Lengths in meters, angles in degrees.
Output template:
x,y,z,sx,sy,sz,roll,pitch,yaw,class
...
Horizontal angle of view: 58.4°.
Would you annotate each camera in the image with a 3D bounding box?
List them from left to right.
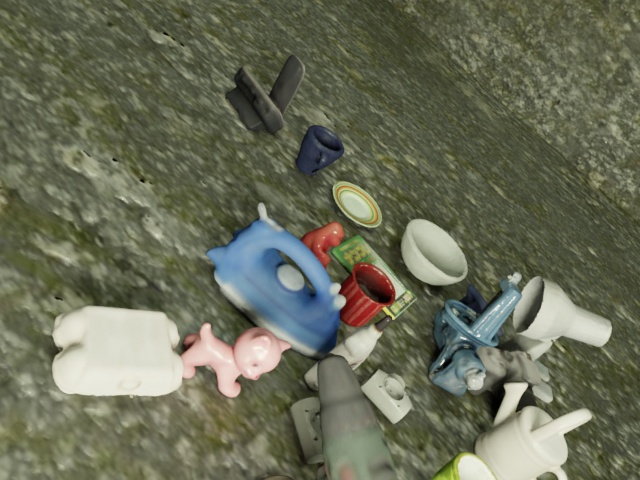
x,y,z,sx,sy,sz,roll,pitch,yaw,class
0.355,0.276,1.070,0.143,0.100,0.136,23,38,-24,camera

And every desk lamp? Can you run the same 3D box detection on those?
x,y,z,sx,sy,sz,roll,pitch,yaw,class
0.457,0.195,1.158,0.203,0.213,0.118,34,35,-11,desk lamp

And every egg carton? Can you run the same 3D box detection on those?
x,y,z,sx,sy,sz,roll,pitch,yaw,class
-0.237,0.135,0.680,0.151,0.069,0.107,10,45,-37,egg carton

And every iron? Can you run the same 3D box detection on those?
x,y,z,sx,sy,sz,roll,pitch,yaw,class
-0.041,0.065,0.884,0.258,0.141,0.119,42,34,1,iron

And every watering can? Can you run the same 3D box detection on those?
x,y,z,sx,sy,sz,roll,pitch,yaw,class
0.350,0.318,0.937,0.172,0.193,0.101,51,36,15,watering can

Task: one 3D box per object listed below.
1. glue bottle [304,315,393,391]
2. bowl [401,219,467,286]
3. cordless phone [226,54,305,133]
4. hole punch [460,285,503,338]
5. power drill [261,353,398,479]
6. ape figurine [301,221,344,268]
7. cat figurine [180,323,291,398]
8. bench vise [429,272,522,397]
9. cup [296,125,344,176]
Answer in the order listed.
x,y,z,sx,sy,sz,roll,pitch,yaw,class
0.049,0.160,0.838,0.078,0.173,0.037,-11,59,-49,glue bottle
0.233,0.038,1.236,0.168,0.074,0.167,26,37,-21,bowl
-0.106,-0.337,1.224,0.147,0.184,0.094,51,36,15,cordless phone
0.332,0.154,1.191,0.101,0.091,0.108,9,46,-38,hole punch
0.005,0.273,0.640,0.076,0.208,0.229,2,50,-43,power drill
0.010,0.004,1.044,0.076,0.092,0.078,42,34,2,ape figurine
-0.108,0.145,0.752,0.128,0.117,0.067,28,36,-19,cat figurine
0.293,0.168,1.024,0.122,0.219,0.207,19,40,-29,bench vise
-0.008,-0.176,1.221,0.092,0.094,0.117,26,37,-21,cup
